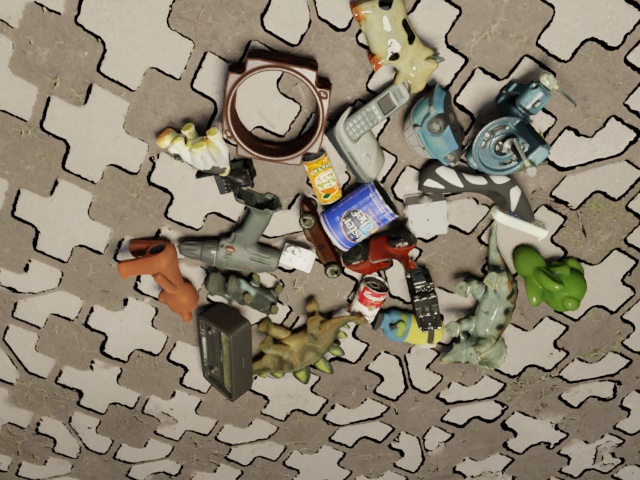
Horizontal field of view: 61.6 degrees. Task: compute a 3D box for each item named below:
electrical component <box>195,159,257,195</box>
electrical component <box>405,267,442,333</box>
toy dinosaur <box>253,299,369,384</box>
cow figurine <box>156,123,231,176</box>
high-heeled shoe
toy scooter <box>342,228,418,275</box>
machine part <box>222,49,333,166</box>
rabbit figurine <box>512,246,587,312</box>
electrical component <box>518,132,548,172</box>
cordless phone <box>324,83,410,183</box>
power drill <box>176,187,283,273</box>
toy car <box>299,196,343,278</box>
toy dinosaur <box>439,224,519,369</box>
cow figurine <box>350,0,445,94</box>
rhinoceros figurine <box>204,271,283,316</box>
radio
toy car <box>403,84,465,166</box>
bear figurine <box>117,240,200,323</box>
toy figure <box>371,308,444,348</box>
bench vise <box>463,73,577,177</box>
[{"bbox_3d":[-0.197,-0.131,1.124,0.119,0.075,0.047,-13,119,3],"label":"electrical component"},{"bbox_3d":[0.241,0.132,1.262,0.058,0.115,0.134,-15,120,3],"label":"electrical component"},{"bbox_3d":[-0.071,0.282,1.359,0.472,0.105,0.198,-25,123,26],"label":"toy dinosaur"},{"bbox_3d":[-0.251,-0.178,1.077,0.168,0.068,0.098,16,149,36],"label":"cow figurine"},{"bbox_3d":[0.330,-0.087,1.136,0.248,0.086,0.145,44,92,-4],"label":"high-heeled shoe"},{"bbox_3d":[0.149,0.040,1.224,0.184,0.075,0.135,-19,141,29],"label":"toy scooter"},{"bbox_3d":[-0.085,-0.254,1.045,0.201,0.087,0.201,9,122,-6],"label":"machine part"},{"bbox_3d":[0.509,0.090,1.233,0.170,0.159,0.121,36,125,-3],"label":"rabbit figurine"},{"bbox_3d":[0.425,-0.182,1.117,0.102,0.045,0.078,-6,150,6],"label":"electrical component"},{"bbox_3d":[0.114,-0.218,1.078,0.184,0.089,0.146,-36,115,2],"label":"cordless phone"},{"bbox_3d":[-0.185,-0.019,1.190,0.232,0.086,0.207,17,116,-12],"label":"power drill"},{"bbox_3d":[-0.002,-0.004,1.193,0.053,0.089,0.201,-20,119,16],"label":"toy car"},{"bbox_3d":[0.406,0.157,1.278,0.192,0.131,0.404,-3,117,-46],"label":"toy dinosaur"},{"bbox_3d":[0.146,-0.361,0.985,0.127,0.085,0.194,-21,114,13],"label":"cow figurine"},{"bbox_3d":[-0.179,0.122,1.269,0.190,0.073,0.112,24,156,-30],"label":"rhinoceros figurine"},{"bbox_3d":[-0.236,0.277,1.336,0.131,0.073,0.229,26,127,32],"label":"radio"},{"bbox_3d":[0.221,-0.219,1.067,0.103,0.109,0.161,-8,136,31],"label":"toy car"},{"bbox_3d":[-0.360,0.097,1.241,0.132,0.120,0.195,-6,126,8],"label":"bear figurine"},{"bbox_3d":[0.221,0.214,1.333,0.180,0.082,0.089,18,121,-9],"label":"toy figure"},{"bbox_3d":[0.371,-0.195,0.992,0.223,0.241,0.128,-39,114,22],"label":"bench vise"}]
